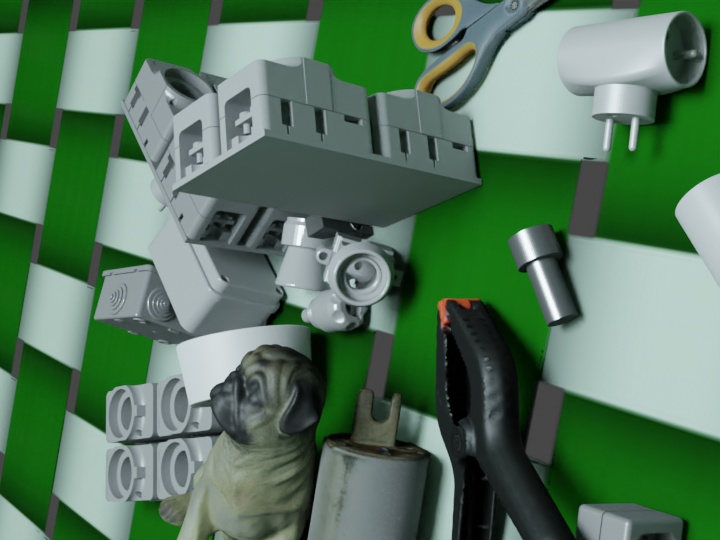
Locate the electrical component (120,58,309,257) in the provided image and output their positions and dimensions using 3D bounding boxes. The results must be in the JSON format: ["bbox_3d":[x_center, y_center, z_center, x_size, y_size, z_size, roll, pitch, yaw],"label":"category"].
[{"bbox_3d":[-0.121,-0.101,0.924,0.060,0.105,0.186,-55,47,29],"label":"electrical component"}]

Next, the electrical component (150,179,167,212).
[{"bbox_3d":[-0.176,-0.086,1.035,0.079,0.044,0.077,-40,55,39],"label":"electrical component"}]

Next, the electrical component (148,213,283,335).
[{"bbox_3d":[-0.125,0.000,0.930,0.057,0.078,0.113,-50,49,24],"label":"electrical component"}]

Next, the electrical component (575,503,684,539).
[{"bbox_3d":[0.136,0.175,0.617,0.076,0.047,0.083,7,89,55],"label":"electrical component"}]

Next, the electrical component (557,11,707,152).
[{"bbox_3d":[0.159,-0.109,0.639,0.077,0.044,0.079,5,88,50],"label":"electrical component"}]

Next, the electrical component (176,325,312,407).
[{"bbox_3d":[-0.089,0.084,0.857,0.108,0.108,0.060,-21,74,47],"label":"electrical component"}]

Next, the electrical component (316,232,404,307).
[{"bbox_3d":[0.000,0.000,0.792,0.055,0.066,0.048,-107,33,-77],"label":"electrical component"}]

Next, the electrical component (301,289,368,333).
[{"bbox_3d":[-0.024,0.032,0.842,0.061,0.035,0.035,-13,74,51],"label":"electrical component"}]

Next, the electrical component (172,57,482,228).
[{"bbox_3d":[-0.022,-0.085,0.739,0.105,0.186,0.060,-22,68,46],"label":"electrical component"}]

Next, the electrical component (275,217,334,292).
[{"bbox_3d":[-0.042,-0.012,0.863,0.045,0.045,0.055,8,90,50],"label":"electrical component"}]

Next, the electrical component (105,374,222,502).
[{"bbox_3d":[-0.167,0.154,0.971,0.186,0.060,0.105,-16,72,48],"label":"electrical component"}]

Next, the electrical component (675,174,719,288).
[{"bbox_3d":[0.205,-0.008,0.567,0.043,0.043,0.081,-47,51,35],"label":"electrical component"}]

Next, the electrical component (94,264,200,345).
[{"bbox_3d":[-0.184,0.034,0.983,0.100,0.100,0.048,-6,67,49],"label":"electrical component"}]
